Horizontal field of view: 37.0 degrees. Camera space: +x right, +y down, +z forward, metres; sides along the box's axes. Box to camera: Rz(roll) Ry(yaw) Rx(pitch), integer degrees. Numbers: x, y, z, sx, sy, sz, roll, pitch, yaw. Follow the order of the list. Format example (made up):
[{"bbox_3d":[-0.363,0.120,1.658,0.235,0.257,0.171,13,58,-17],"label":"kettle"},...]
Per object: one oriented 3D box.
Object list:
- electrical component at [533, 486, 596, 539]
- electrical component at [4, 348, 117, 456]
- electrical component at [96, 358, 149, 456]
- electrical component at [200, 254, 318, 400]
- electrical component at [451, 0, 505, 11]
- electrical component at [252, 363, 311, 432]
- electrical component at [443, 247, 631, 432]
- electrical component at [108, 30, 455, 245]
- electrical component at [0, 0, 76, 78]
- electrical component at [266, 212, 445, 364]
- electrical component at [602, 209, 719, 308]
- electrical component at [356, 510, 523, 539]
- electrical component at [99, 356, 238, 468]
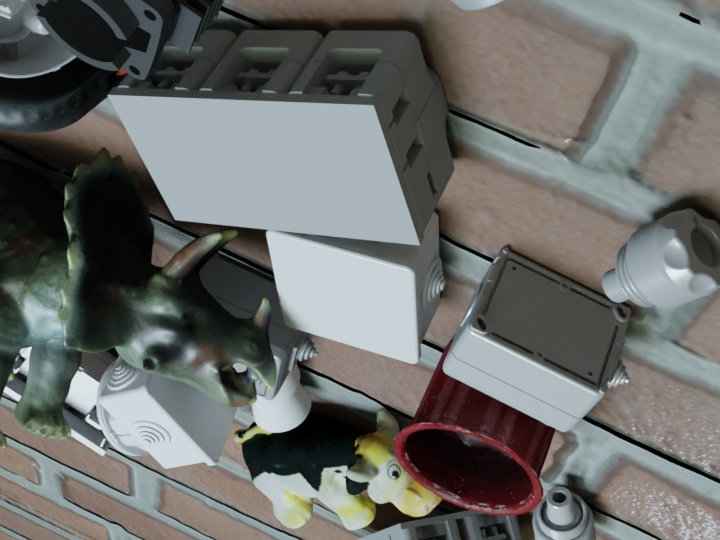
[{"bbox_3d":[0.143,0.176,0.758,0.043,0.043,0.062,9,140,25],"label":"electrical component"},{"bbox_3d":[-0.239,0.084,0.872,0.121,0.078,0.063,37,115,-12],"label":"electrical component"},{"bbox_3d":[-0.160,0.103,0.837,0.051,0.080,0.080,-11,130,35],"label":"electrical component"},{"bbox_3d":[-0.076,0.044,0.720,0.096,0.061,0.061,24,145,5],"label":"electrical component"},{"bbox_3d":[0.025,-0.144,0.431,0.079,0.043,0.077,-8,132,40],"label":"electrical component"},{"bbox_3d":[-0.063,0.084,0.776,0.045,0.045,0.055,10,141,24],"label":"electrical component"},{"bbox_3d":[0.103,0.044,0.601,0.096,0.061,0.061,26,145,2],"label":"electrical component"},{"bbox_3d":[-0.036,-0.072,0.547,0.150,0.061,0.089,7,140,27],"label":"electrical component"},{"bbox_3d":[-0.166,-0.143,0.517,0.064,0.099,0.099,21,145,20],"label":"electrical component"},{"bbox_3d":[0.000,0.000,0.625,0.100,0.048,0.099,15,143,17],"label":"electrical component"},{"bbox_3d":[0.147,-0.001,0.530,0.043,0.043,0.062,39,144,-15],"label":"electrical component"},{"bbox_3d":[0.035,0.238,0.845,0.105,0.060,0.186,-2,159,-32],"label":"electrical component"},{"bbox_3d":[-0.134,0.085,0.780,0.048,0.099,0.099,-15,128,28],"label":"electrical component"}]
